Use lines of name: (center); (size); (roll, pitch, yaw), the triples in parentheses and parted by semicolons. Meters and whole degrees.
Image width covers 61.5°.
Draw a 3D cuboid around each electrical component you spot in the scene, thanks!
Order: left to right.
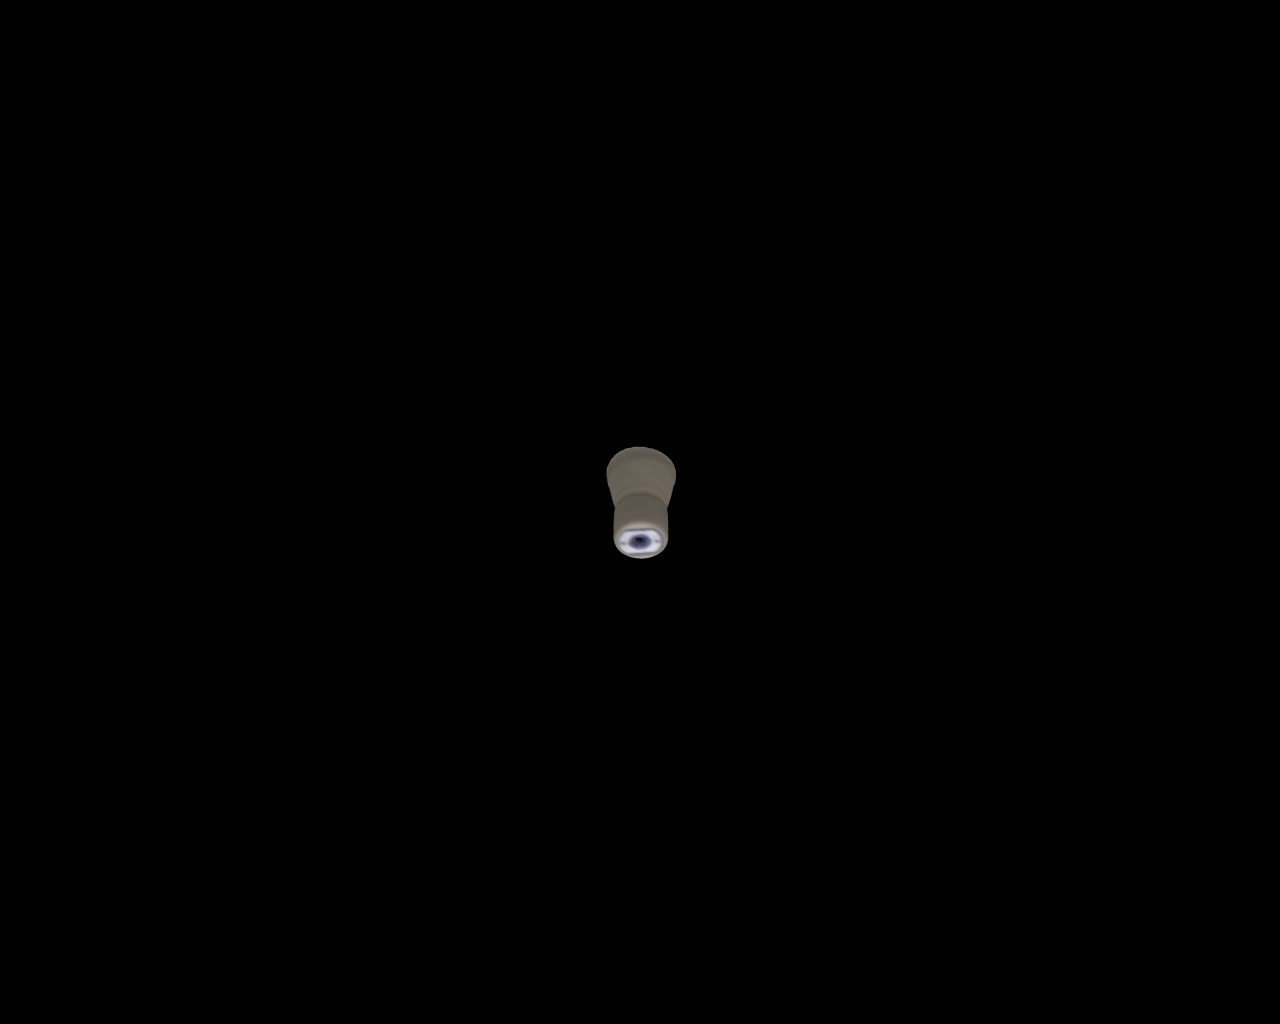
electrical component: (0.001, -0.003, 0.650); (0.044, 0.044, 0.065); (0, 44, 0)
